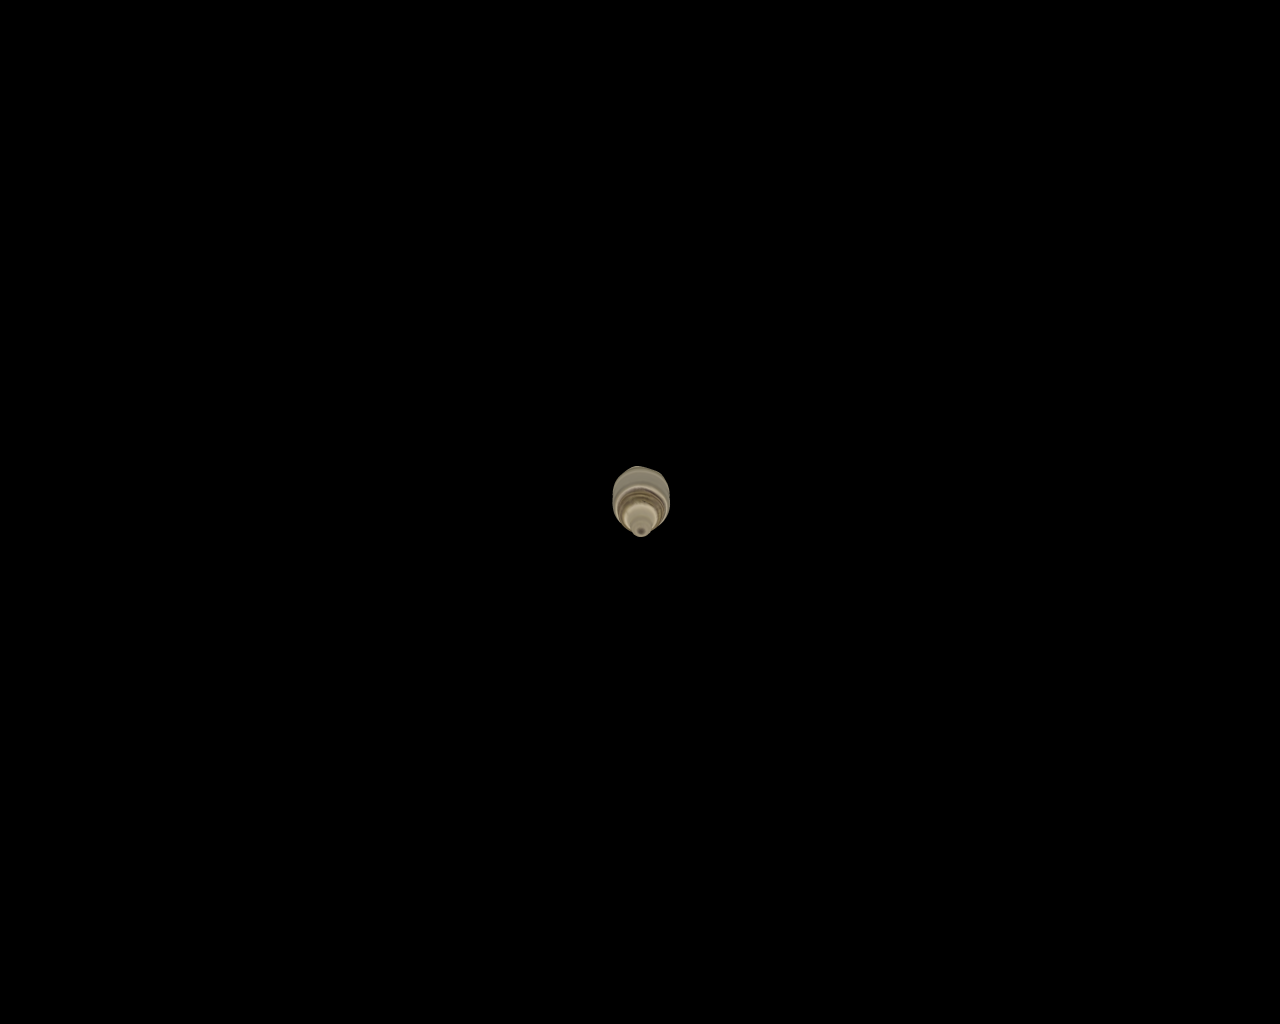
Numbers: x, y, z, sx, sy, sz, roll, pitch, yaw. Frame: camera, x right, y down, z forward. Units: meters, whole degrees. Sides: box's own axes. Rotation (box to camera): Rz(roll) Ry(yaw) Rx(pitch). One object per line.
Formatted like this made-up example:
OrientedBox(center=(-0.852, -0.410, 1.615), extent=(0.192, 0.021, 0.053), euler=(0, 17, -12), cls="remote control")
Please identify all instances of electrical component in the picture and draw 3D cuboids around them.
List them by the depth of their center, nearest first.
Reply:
OrientedBox(center=(0.001, -0.003, 0.650), extent=(0.035, 0.035, 0.061), euler=(0, 27, 0), cls="electrical component")
